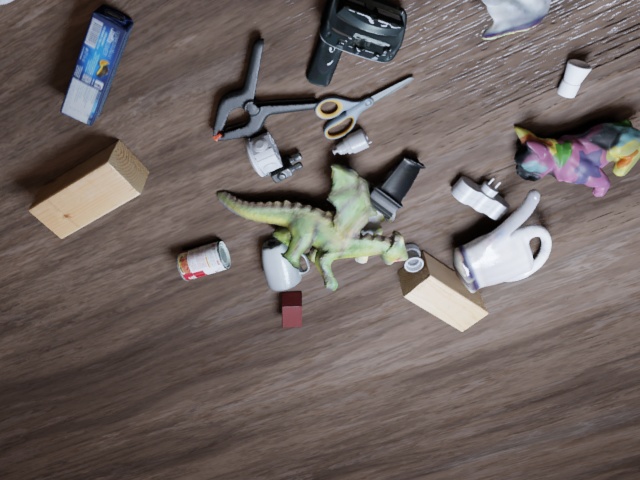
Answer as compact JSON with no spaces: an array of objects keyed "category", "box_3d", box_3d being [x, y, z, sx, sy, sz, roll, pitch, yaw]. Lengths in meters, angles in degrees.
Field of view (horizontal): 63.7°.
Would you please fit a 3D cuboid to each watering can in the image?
[{"category":"watering can","box_3d":[0.402,0.015,1.151,0.223,0.106,0.341,-22,143,11]}]

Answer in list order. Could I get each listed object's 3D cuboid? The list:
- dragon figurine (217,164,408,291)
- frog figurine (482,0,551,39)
[{"category":"dragon figurine","box_3d":[0.003,-0.054,1.073,0.409,0.124,0.239,35,110,-6]},{"category":"frog figurine","box_3d":[0.306,-0.421,0.836,0.139,0.124,0.156,-31,120,-22]}]
